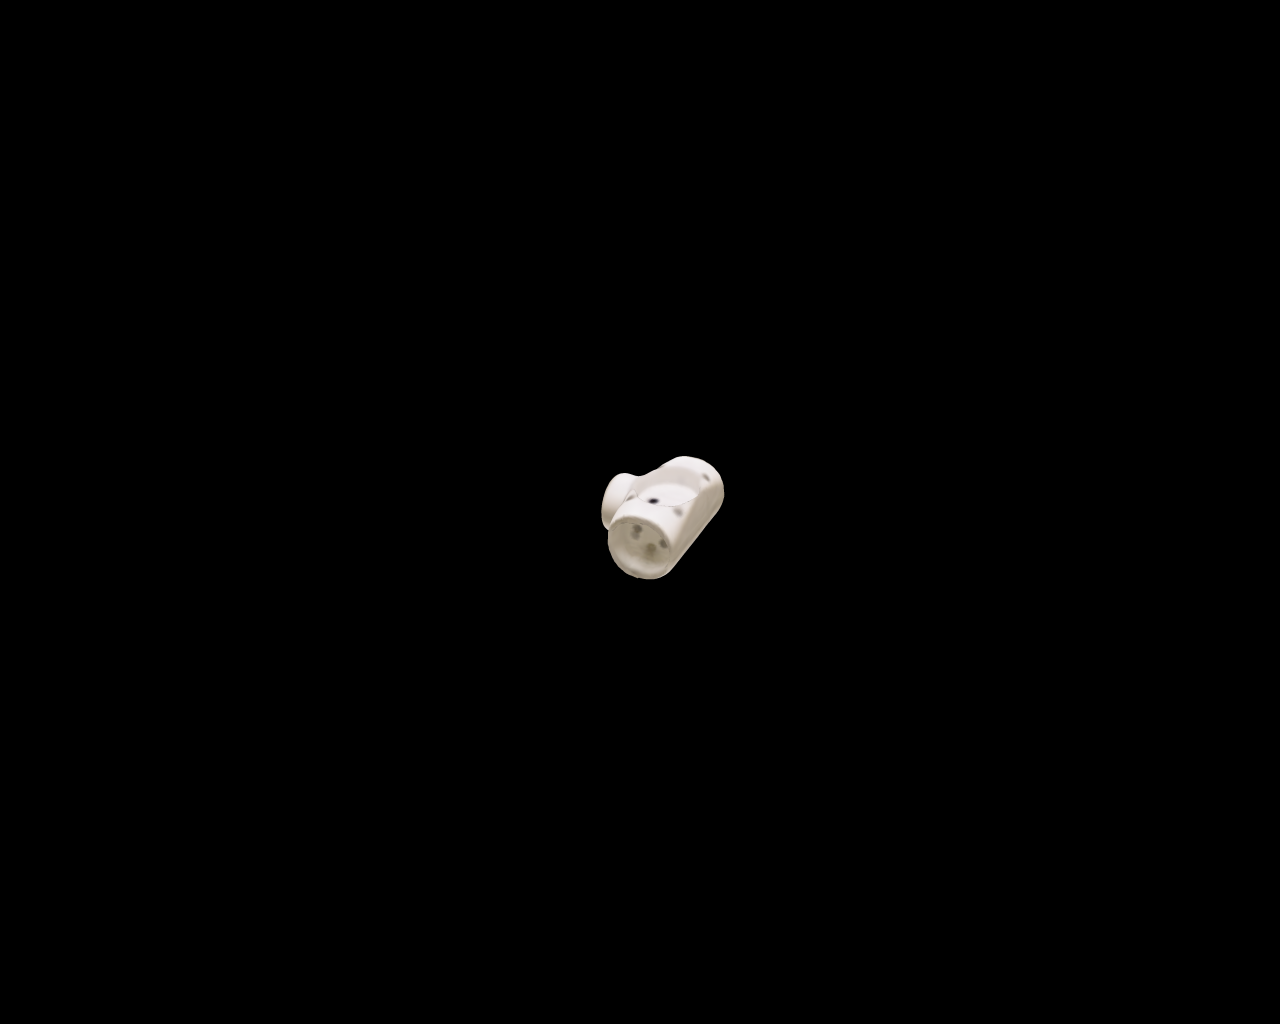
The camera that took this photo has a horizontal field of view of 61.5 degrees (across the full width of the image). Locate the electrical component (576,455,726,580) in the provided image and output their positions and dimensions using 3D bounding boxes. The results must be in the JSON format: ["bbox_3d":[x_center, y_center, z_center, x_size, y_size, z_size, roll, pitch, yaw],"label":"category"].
[{"bbox_3d":[0.001,-0.003,0.650,0.079,0.044,0.077,16,37,22],"label":"electrical component"}]
